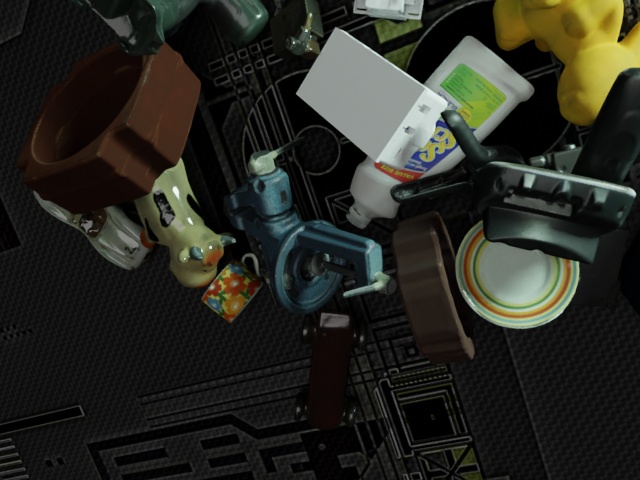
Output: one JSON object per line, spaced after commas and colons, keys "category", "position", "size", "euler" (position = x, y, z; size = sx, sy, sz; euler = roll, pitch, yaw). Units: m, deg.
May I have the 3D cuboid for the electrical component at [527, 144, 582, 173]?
{"category": "electrical component", "position": [0.295, -0.080, 0.627], "size": [0.094, 0.021, 0.063], "euler": [-10, 100, 16]}

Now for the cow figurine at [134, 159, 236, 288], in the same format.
{"category": "cow figurine", "position": [-0.185, -0.030, 0.700], "size": [0.127, 0.085, 0.194], "euler": [-14, 99, 49]}

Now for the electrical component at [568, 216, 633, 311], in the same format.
{"category": "electrical component", "position": [0.284, 0.017, 0.635], "size": [0.134, 0.058, 0.114], "euler": [5, 102, 12]}

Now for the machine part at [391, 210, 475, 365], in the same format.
{"category": "machine part", "position": [0.132, 0.054, 0.623], "size": [0.056, 0.179, 0.179], "euler": [-17, 99, 18]}

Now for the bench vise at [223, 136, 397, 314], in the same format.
{"category": "bench vise", "position": [-0.009, 0.002, 0.645], "size": [0.241, 0.129, 0.223], "euler": [18, 119, 44]}

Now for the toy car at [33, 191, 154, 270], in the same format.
{"category": "toy car", "position": [-0.323, -0.039, 0.764], "size": [0.202, 0.056, 0.073], "euler": [38, 109, 2]}

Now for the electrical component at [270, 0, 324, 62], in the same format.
{"category": "electrical component", "position": [-0.030, -0.256, 0.625], "size": [0.078, 0.045, 0.102], "euler": [-13, 76, 38]}

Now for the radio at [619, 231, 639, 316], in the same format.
{"category": "radio", "position": [0.406, -0.020, 0.557], "size": [0.073, 0.131, 0.229], "euler": [23, 107, 6]}

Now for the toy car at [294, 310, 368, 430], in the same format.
{"category": "toy car", "position": [0.013, 0.175, 0.728], "size": [0.089, 0.053, 0.201], "euler": [6, 116, 5]}

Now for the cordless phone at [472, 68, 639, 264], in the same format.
{"category": "cordless phone", "position": [0.237, -0.079, 0.518], "size": [0.147, 0.089, 0.184], "euler": [14, 127, 7]}

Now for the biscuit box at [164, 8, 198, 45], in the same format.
{"category": "biscuit box", "position": [-0.246, -0.341, 0.670], "size": [0.059, 0.063, 0.202], "euler": [-40, 91, 20]}

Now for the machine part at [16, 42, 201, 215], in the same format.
{"category": "machine part", "position": [-0.250, -0.138, 0.646], "size": [0.201, 0.201, 0.087], "euler": [-11, 145, 27]}

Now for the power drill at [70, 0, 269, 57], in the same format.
{"category": "power drill", "position": [-0.178, -0.299, 0.598], "size": [0.232, 0.207, 0.086], "euler": [46, 129, -11]}

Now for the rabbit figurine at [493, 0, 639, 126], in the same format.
{"category": "rabbit figurine", "position": [0.272, -0.197, 0.551], "size": [0.162, 0.122, 0.173], "euler": [-5, 75, -14]}
